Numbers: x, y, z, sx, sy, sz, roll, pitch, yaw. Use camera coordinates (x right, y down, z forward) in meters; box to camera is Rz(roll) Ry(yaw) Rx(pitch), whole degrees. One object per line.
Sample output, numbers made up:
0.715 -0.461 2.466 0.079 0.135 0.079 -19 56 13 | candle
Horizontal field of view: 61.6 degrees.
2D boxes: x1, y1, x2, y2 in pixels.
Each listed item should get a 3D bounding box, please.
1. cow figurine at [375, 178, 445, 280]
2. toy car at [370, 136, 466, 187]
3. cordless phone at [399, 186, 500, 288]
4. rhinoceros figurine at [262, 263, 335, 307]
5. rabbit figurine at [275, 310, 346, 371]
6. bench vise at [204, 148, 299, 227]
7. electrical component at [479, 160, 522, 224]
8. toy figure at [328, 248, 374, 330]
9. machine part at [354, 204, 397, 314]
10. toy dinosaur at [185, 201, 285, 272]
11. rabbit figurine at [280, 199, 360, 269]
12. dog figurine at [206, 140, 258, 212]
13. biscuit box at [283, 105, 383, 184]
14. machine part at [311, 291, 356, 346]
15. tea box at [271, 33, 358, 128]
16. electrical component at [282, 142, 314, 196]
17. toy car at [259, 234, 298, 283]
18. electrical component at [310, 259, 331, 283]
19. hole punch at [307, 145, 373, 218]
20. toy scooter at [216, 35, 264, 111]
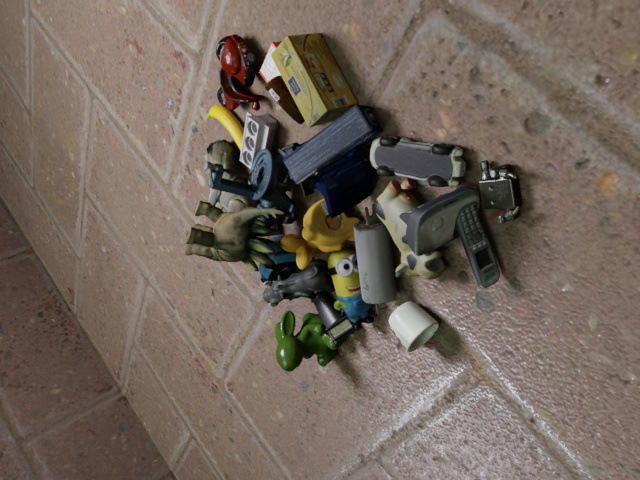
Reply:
0.172 -0.010 1.038 0.195 0.085 0.127 59 141 12 | cow figurine
0.177 -0.147 0.989 0.202 0.056 0.073 18 115 39 | toy car
0.233 0.011 0.937 0.184 0.146 0.089 66 156 -3 | cordless phone
-0.054 0.111 1.270 0.190 0.112 0.073 -23 77 37 | rhinoceros figurine
-0.044 0.248 1.329 0.159 0.170 0.121 50 137 16 | rabbit figurine
-0.157 -0.120 1.237 0.223 0.240 0.129 -61 35 28 | bench vise
0.301 -0.080 0.895 0.078 0.045 0.102 8 115 43 | electrical component
0.067 0.107 1.213 0.089 0.082 0.180 1 111 45 | toy figure
0.116 0.045 1.129 0.079 0.079 0.243 12 116 44 | machine part
-0.190 -0.012 1.189 0.471 0.198 0.105 143 142 -71 | toy dinosaur
-0.002 -0.004 1.200 0.122 0.162 0.173 48 156 2 | rabbit figurine
-0.220 -0.153 1.392 0.172 0.121 0.190 14 104 5 | dog figurine
0.024 -0.189 1.077 0.203 0.059 0.063 -31 85 29 | biscuit box
0.029 0.180 1.302 0.139 0.084 0.039 52 -179 27 | machine part
-0.011 -0.320 1.074 0.068 0.098 0.169 -33 82 49 | tea box
-0.032 -0.159 1.192 0.048 0.075 0.119 -10 97 49 | electrical component
-0.103 0.039 1.357 0.161 0.109 0.103 122 139 -57 | toy car
0.007 0.082 1.308 0.094 0.021 0.063 20 122 39 | electrical component
0.047 -0.115 1.081 0.092 0.142 0.115 60 168 8 | hole punch
-0.182 -0.373 1.249 0.135 0.075 0.183 39 136 29 | toy scooter
